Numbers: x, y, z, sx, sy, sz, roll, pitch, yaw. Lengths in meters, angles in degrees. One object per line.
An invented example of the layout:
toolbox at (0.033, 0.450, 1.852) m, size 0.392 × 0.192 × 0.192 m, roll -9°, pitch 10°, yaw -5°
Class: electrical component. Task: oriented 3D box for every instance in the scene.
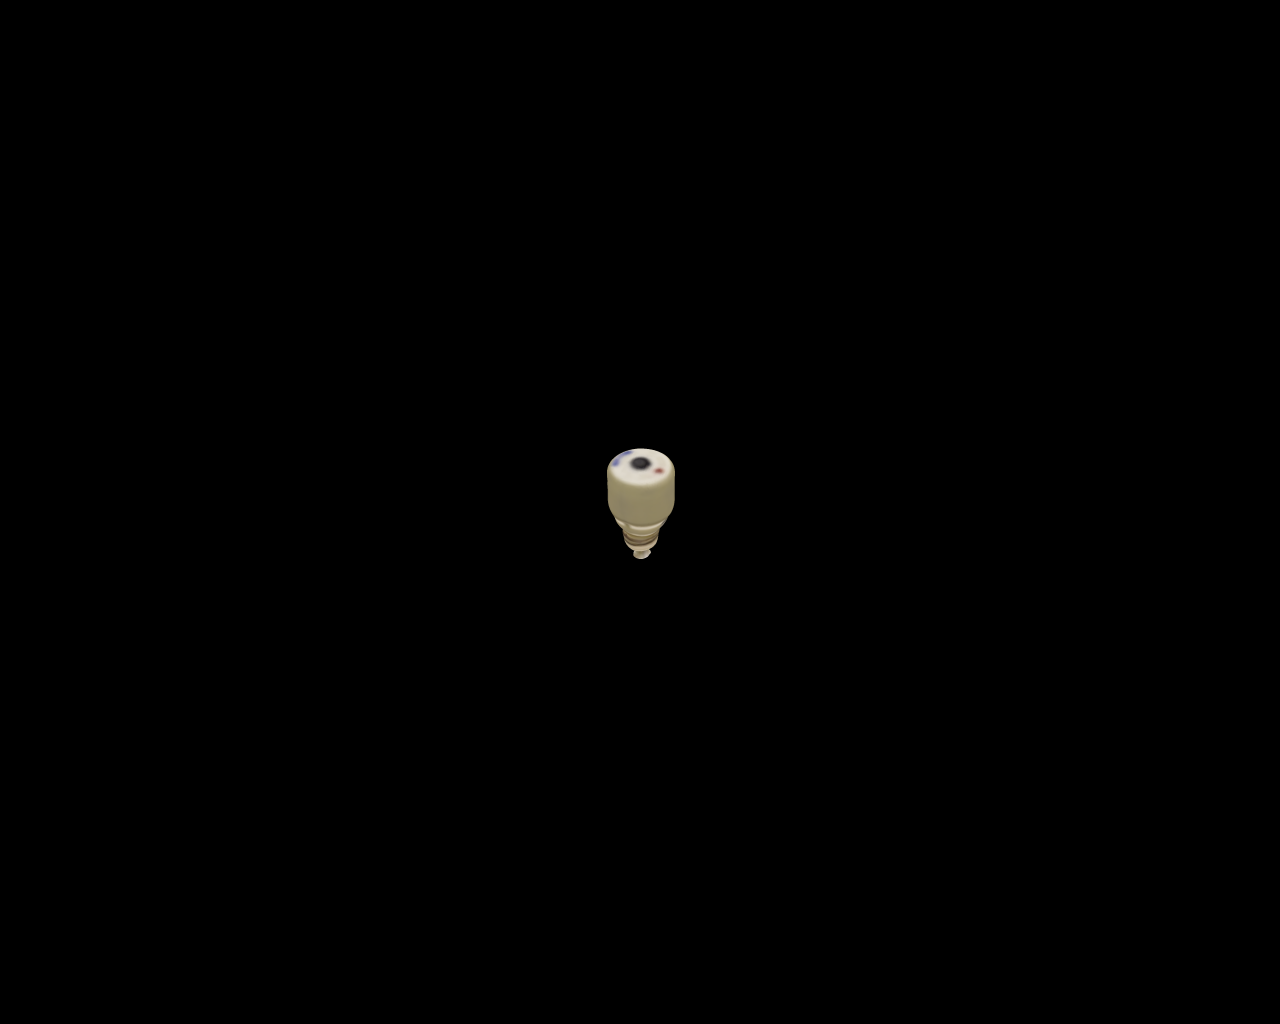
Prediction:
electrical component at (0.001, -0.003, 0.650) m, size 0.040 × 0.078 × 0.040 m, roll 0°, pitch 40°, yaw 0°
